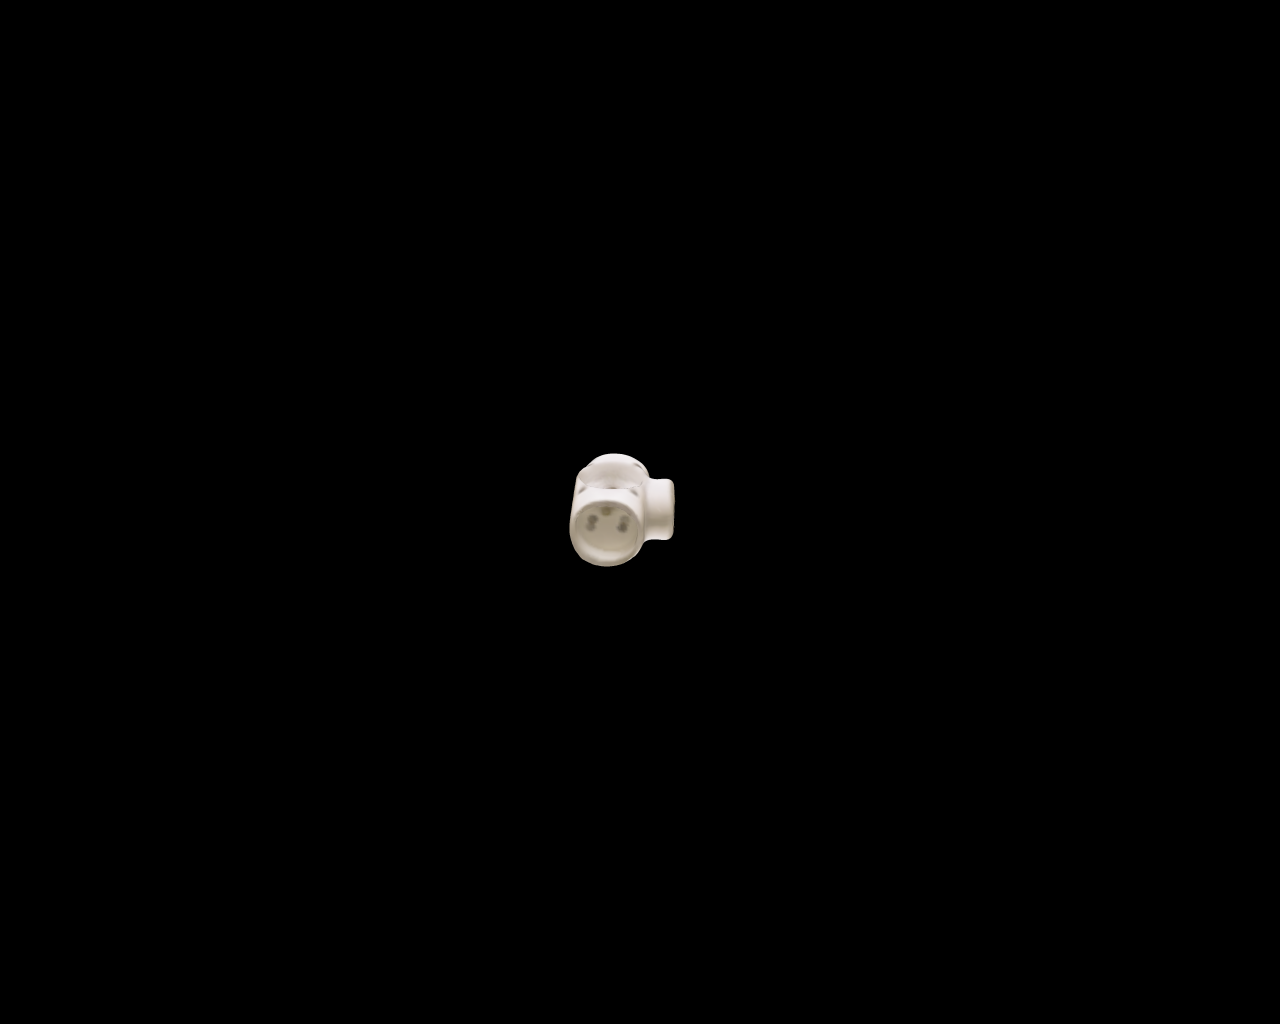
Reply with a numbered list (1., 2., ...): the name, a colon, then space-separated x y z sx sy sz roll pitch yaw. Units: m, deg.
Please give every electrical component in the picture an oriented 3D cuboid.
1. electrical component: 0.001 -0.003 0.650 0.079 0.044 0.077 1 24 3
